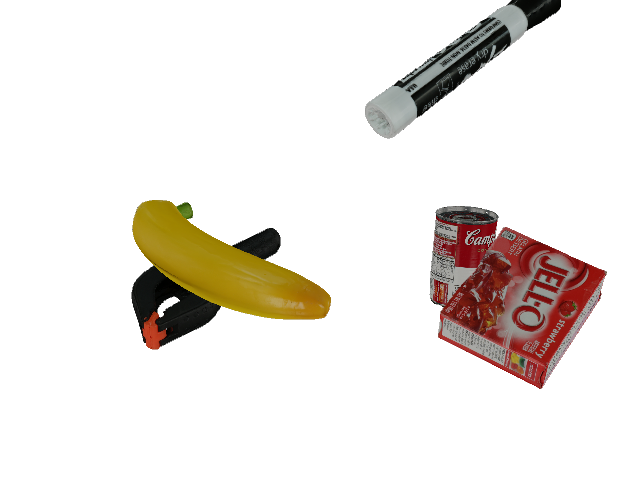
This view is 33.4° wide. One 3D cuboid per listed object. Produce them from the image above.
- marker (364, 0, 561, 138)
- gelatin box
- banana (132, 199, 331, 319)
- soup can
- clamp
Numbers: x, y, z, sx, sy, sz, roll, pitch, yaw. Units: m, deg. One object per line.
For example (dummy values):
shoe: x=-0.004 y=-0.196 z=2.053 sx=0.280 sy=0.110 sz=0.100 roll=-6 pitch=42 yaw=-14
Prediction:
marker: x=0.069 y=-0.087 z=0.493 sx=0.121 sy=0.020 sz=0.020 roll=-38 pitch=17 yaw=-23
gelatin box: x=0.127 y=0.040 z=0.670 sx=0.073 sy=0.030 sz=0.089 roll=26 pitch=55 yaw=23
banana: x=-0.072 y=0.007 z=0.686 sx=0.069 sy=0.037 sz=0.198 roll=-15 pitch=29 yaw=-29
soup can: x=0.157 y=0.019 z=1.175 sx=0.068 sy=0.102 sz=0.068 roll=3 pitch=15 yaw=-1
clamp: x=-0.123 y=0.028 z=0.945 sx=0.120 sy=0.039 sz=0.171 roll=11 pitch=36 yaw=25
